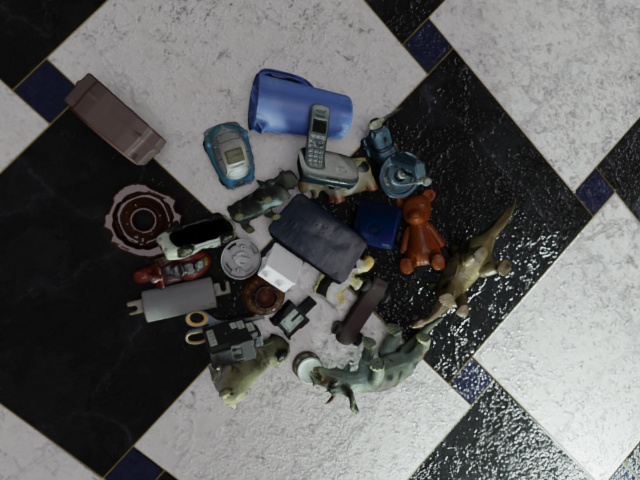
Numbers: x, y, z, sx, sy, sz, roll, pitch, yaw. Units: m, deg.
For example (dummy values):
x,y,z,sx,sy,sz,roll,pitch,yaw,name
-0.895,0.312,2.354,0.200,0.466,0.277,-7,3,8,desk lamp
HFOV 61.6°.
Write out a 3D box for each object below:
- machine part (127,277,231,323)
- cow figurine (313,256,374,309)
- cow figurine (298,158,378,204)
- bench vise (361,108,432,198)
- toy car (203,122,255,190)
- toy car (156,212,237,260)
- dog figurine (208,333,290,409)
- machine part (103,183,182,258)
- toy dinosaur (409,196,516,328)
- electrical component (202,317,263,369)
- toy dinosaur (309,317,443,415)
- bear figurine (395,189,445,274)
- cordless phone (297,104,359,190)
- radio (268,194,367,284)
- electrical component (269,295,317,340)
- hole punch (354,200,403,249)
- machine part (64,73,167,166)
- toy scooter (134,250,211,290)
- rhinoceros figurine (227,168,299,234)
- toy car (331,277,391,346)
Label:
x,y,z,sx,sy,sz,roll,pitch,yaw,name
-0.337,0.143,1.293,0.243,0.079,0.079,-11,98,-14,machine part
0.062,0.092,1.395,0.098,0.068,0.167,40,84,-6,cow figurine
0.037,-0.157,1.353,0.195,0.085,0.127,-18,97,-15,cow figurine
0.195,-0.192,1.321,0.129,0.241,0.223,-18,116,-15,bench vise
-0.212,-0.202,1.278,0.109,0.103,0.161,-18,97,-11,toy car
-0.285,-0.010,1.264,0.202,0.056,0.073,-21,71,-43,toy car
-0.160,0.309,1.310,0.191,0.172,0.121,-27,112,-3,dog figurine
-0.416,-0.046,1.267,0.179,0.056,0.179,-2,97,-14,machine part
0.392,0.056,1.403,0.471,0.199,0.105,-45,103,-6,toy dinosaur
-0.209,0.245,1.303,0.134,0.115,0.058,-13,118,-14,electrical component
0.174,0.333,1.414,0.405,0.131,0.192,-10,130,-33,toy dinosaur
0.260,-0.026,1.401,0.120,0.132,0.195,-6,105,15,bear figurine
0.024,-0.216,1.257,0.146,0.089,0.184,7,91,-20,cordless phone
-0.003,-0.004,1.334,0.230,0.073,0.131,36,85,2,radio
-0.065,0.189,1.380,0.074,0.048,0.119,44,84,-15,electrical component
0.145,-0.041,1.368,0.142,0.092,0.115,15,90,12,hole punch
-0.438,-0.253,1.165,0.201,0.201,0.087,44,87,-14,machine part
-0.343,0.071,1.255,0.184,0.135,0.075,-15,98,-14,toy scooter
-0.135,-0.099,1.309,0.190,0.112,0.073,-34,126,5,rhinoceros figurine
0.108,0.187,1.420,0.089,0.053,0.202,30,92,-19,toy car
